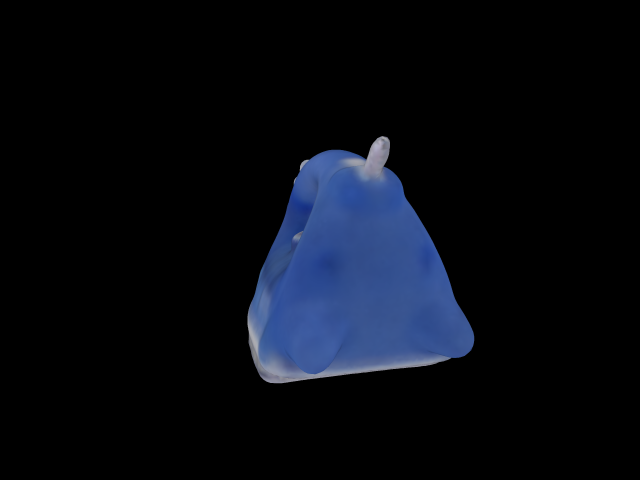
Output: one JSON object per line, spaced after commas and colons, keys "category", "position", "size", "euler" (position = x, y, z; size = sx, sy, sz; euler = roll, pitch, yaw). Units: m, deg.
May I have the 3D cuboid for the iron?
{"category": "iron", "position": [0.004, 0.001, 0.400], "size": [0.119, 0.141, 0.257], "euler": [-3, 10, -15]}
